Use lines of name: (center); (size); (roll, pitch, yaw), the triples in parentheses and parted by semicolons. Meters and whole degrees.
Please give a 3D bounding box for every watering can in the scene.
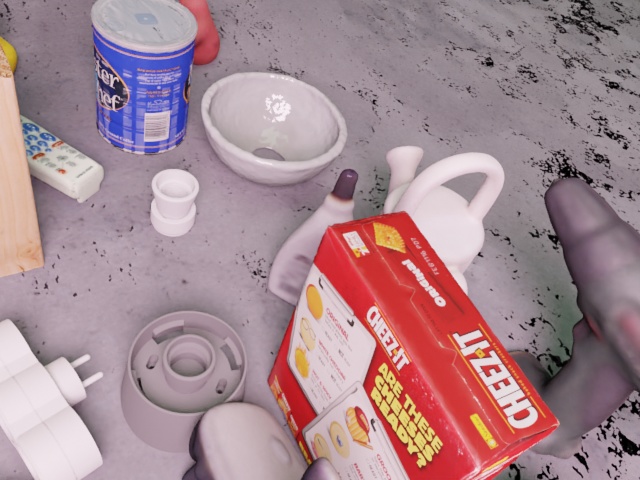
watering can: (0.099, -0.015, 0.546); (0.101, 0.194, 0.172); (-22, 60, -33)

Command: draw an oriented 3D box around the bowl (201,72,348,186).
bowl: (-0.057, -0.116, 0.661); (0.167, 0.074, 0.167); (10, 48, -11)

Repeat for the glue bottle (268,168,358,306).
glue bottle: (0.005, 0.002, 0.513); (0.078, 0.173, 0.037); (27, 47, 5)

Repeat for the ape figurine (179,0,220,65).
ape figurine: (-0.168, -0.282, 0.754); (0.076, 0.092, 0.078); (17, 47, -4)

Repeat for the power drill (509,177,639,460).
power drill: (0.228, 0.091, 0.491); (0.076, 0.208, 0.229); (-17, 58, -30)

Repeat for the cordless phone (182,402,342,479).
cordless phone: (-0.023, 0.154, 0.364); (0.094, 0.185, 0.147); (-20, 59, -32)

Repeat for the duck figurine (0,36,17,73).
duck figurine: (-0.385, -0.230, 0.638); (0.078, 0.086, 0.104); (-12, 56, -27)
